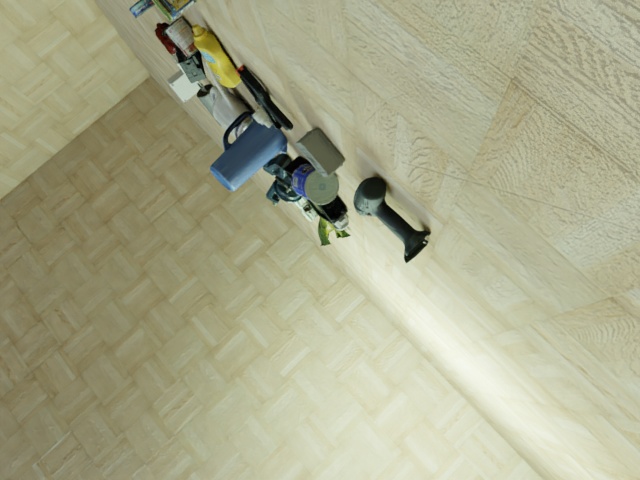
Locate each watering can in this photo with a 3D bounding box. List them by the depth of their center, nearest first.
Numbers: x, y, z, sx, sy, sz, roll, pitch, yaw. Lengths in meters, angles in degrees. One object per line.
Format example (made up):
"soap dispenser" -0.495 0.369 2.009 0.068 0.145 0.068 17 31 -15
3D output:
"watering can" -0.300 -0.446 1.735 0.226 0.105 0.341 45 164 15

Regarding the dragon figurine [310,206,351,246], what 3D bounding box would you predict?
"dragon figurine" 0.006 -0.100 1.993 0.242 0.123 0.410 65 170 -5
